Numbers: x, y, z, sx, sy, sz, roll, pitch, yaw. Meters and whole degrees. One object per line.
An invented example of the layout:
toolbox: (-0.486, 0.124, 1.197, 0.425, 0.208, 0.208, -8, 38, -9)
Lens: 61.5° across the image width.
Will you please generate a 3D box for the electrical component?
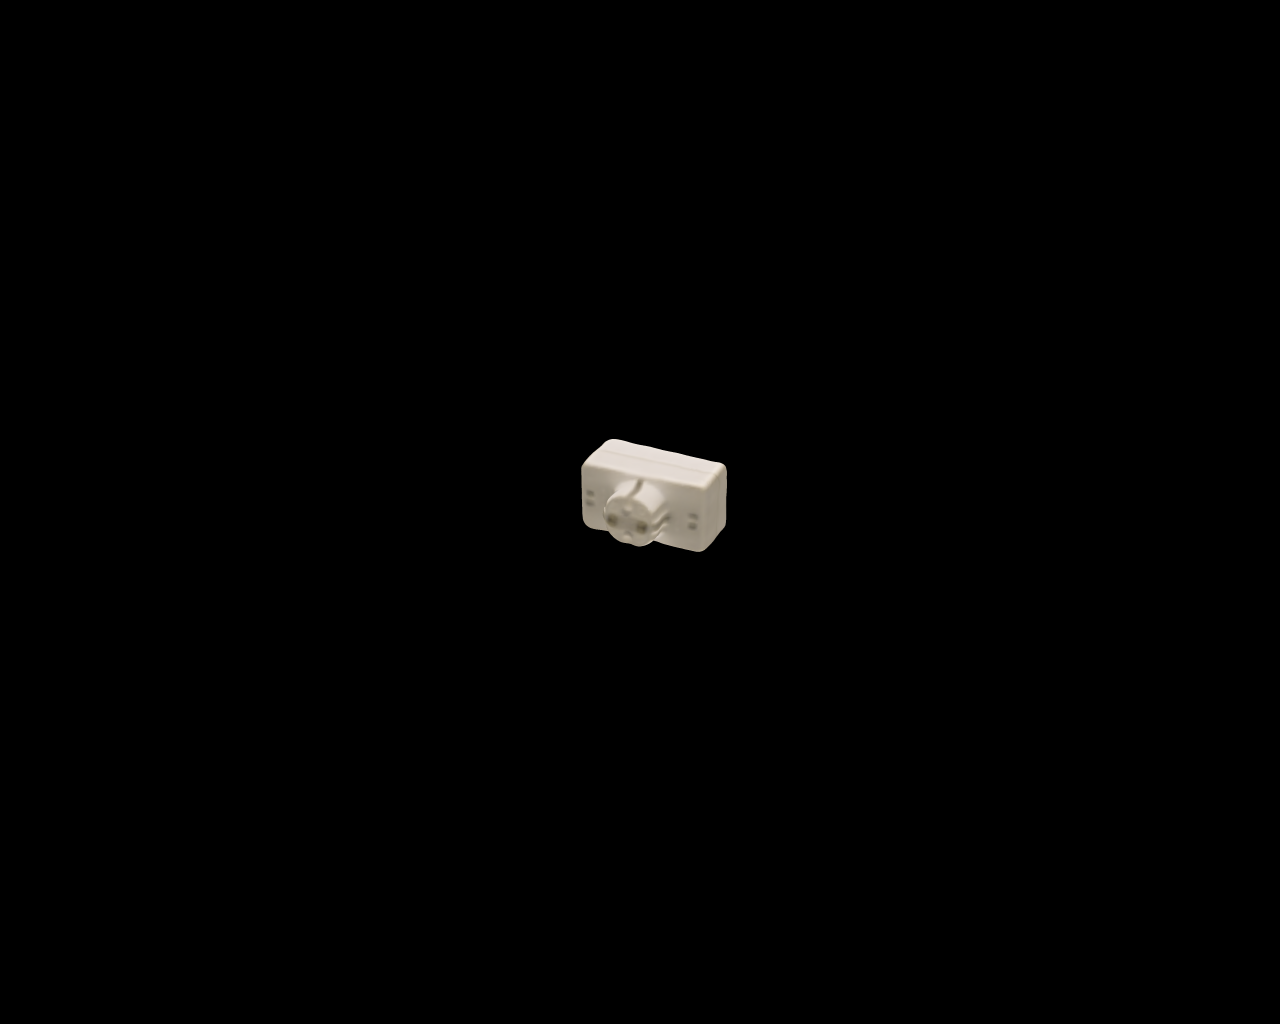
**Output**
electrical component: (0.001, -0.003, 0.650, 0.083, 0.047, 0.076, 13, 32, 22)
